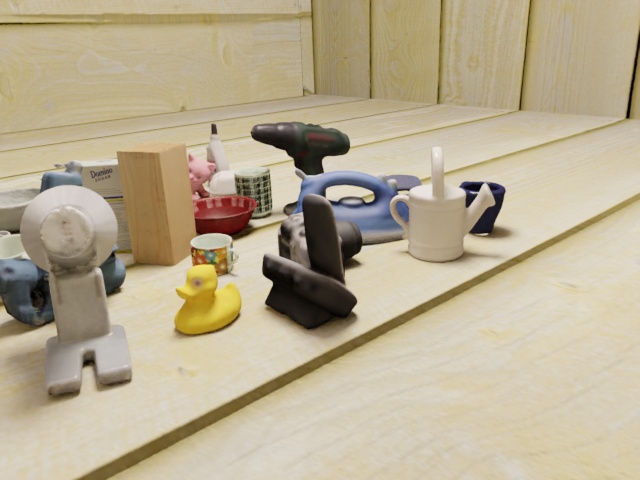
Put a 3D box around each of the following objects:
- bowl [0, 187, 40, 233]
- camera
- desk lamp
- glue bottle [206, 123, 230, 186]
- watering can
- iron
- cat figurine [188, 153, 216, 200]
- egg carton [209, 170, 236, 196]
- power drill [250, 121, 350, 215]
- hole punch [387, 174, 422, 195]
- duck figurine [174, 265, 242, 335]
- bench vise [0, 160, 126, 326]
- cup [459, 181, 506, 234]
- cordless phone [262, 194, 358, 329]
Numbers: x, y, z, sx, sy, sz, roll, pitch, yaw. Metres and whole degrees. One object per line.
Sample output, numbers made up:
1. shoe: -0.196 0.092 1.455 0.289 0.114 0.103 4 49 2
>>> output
1. bowl: -0.671 -0.060 1.251 0.167 0.075 0.167 -2 20 1
2. camera: 0.009 0.003 0.971 0.137 0.101 0.142 -12 22 -25
3. desk lamp: -0.304 0.046 0.719 0.118 0.214 0.202 -11 22 -22
4. glue bottle: -0.274 -0.221 1.513 0.077 0.173 0.037 17 27 41
5. watering can: 0.215 -0.069 1.013 0.173 0.194 0.100 -6 20 -9
6. iron: 0.069 -0.074 1.119 0.258 0.141 0.118 -2 20 -1
7. cat figurine: -0.321 -0.164 1.441 0.127 0.118 0.067 11 24 31
8. egg carton: -0.196 -0.131 1.410 0.150 0.069 0.107 -5 20 -7
9. power drill: -0.039 -0.163 1.276 0.230 0.208 0.075 -12 22 -25
10. hole punch: 0.175 -0.086 1.216 0.109 0.091 0.101 -5 20 -9
11. duck figurine: -0.160 0.075 0.811 0.077 0.086 0.105 17 27 42
12. bench vise: -0.386 0.003 0.835 0.121 0.220 0.208 6 21 21
13. cup: 0.311 -0.065 1.139 0.092 0.095 0.117 -8 21 -15
14. cordless phone: -0.020 0.016 0.814 0.147 0.185 0.094 17 27 42
